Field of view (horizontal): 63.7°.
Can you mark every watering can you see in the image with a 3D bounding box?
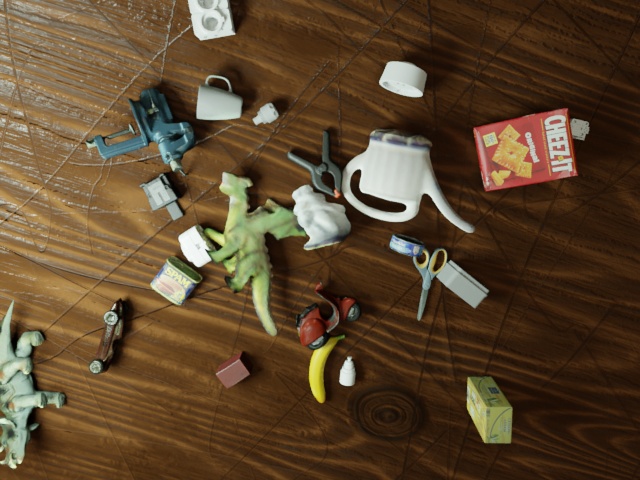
[{"bbox_3d":[0.220,-0.147,1.250,0.348,0.104,0.222,14,101,17],"label":"watering can"}]

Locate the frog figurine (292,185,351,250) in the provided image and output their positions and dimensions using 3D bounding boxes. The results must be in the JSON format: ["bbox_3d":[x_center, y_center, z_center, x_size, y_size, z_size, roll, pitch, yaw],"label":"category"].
[{"bbox_3d":[0.004,-0.064,1.276,0.138,0.122,0.159,-14,90,-31],"label":"frog figurine"}]

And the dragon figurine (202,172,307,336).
[{"bbox_3d":[-0.143,0.014,1.295,0.243,0.122,0.408,-35,98,-3],"label":"dragon figurine"}]
